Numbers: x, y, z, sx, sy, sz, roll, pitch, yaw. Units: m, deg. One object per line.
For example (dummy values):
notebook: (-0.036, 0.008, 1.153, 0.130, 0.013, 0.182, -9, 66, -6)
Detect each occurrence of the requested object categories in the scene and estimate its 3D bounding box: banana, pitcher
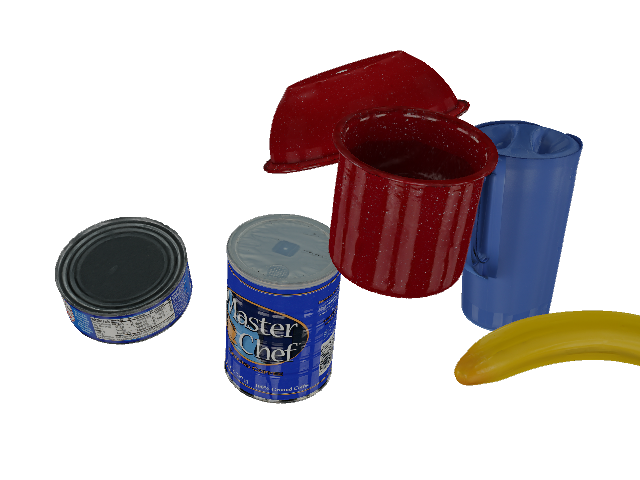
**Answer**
banana: (0.193, 0.080, 0.789, 0.197, 0.037, 0.069, 2, 33, -5)
pitcher: (0.225, -0.012, 1.276, 0.149, 0.243, 0.145, 0, 25, -3)

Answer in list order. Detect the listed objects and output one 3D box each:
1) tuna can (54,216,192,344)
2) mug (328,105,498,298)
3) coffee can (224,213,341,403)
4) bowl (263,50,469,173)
tuna can: (-0.128, 0.026, 0.699, 0.086, 0.086, 0.034, 0, -44, 4)
mug: (0.055, -0.026, 0.622, 0.093, 0.081, 0.117, 24, 36, 25)
coffee can: (-0.035, 0.062, 0.965, 0.103, 0.140, 0.103, 3, 36, -2)
bowl: (0.026, -0.102, 0.797, 0.162, 0.055, 0.162, -18, 12, 4)
